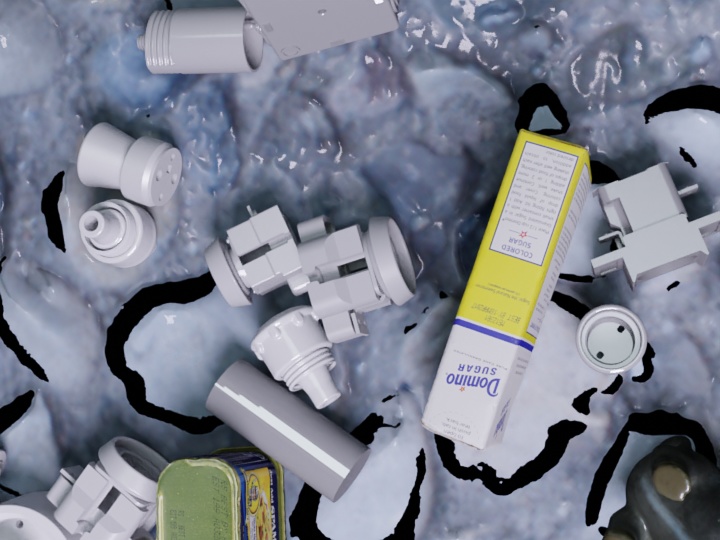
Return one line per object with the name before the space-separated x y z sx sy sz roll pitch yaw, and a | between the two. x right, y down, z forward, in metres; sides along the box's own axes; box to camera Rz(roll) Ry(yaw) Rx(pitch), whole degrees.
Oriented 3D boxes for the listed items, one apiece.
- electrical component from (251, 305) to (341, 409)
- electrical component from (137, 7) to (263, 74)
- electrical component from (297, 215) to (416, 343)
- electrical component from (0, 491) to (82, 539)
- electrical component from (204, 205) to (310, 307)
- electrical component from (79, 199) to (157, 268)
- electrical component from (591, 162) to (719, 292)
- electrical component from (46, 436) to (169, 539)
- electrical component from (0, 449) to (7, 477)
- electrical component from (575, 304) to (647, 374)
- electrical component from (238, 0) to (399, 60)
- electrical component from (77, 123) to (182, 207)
electrical component | -0.035 0.057 0.673 0.048 0.048 0.062 -35 75 6
electrical component | -0.110 -0.153 0.719 0.081 0.043 0.043 1 84 13
electrical component | 0.000 0.000 0.669 0.057 0.058 0.078 -18 80 13
electrical component | -0.218 0.199 0.691 0.108 0.060 0.108 -2 83 12
electrical component | -0.066 -0.007 0.691 0.055 0.048 0.066 -26 78 1
electrical component | -0.162 -0.025 0.705 0.043 0.062 0.043 -2 83 12
electrical component | 0.173 -0.026 0.642 0.081 0.042 0.063 -22 75 9
electrical component | -0.152 0.144 0.686 0.078 0.058 0.057 37 95 14
electrical component | -0.273 0.125 0.724 0.065 0.044 0.044 24 89 9
electrical component | 0.148 0.042 0.636 0.040 0.046 0.040 -2 83 12
electrical component | -0.027 -0.181 0.677 0.100 0.099 0.048 -13 68 11
electrical component | -0.153 -0.070 0.718 0.055 0.045 0.045 19 88 14
